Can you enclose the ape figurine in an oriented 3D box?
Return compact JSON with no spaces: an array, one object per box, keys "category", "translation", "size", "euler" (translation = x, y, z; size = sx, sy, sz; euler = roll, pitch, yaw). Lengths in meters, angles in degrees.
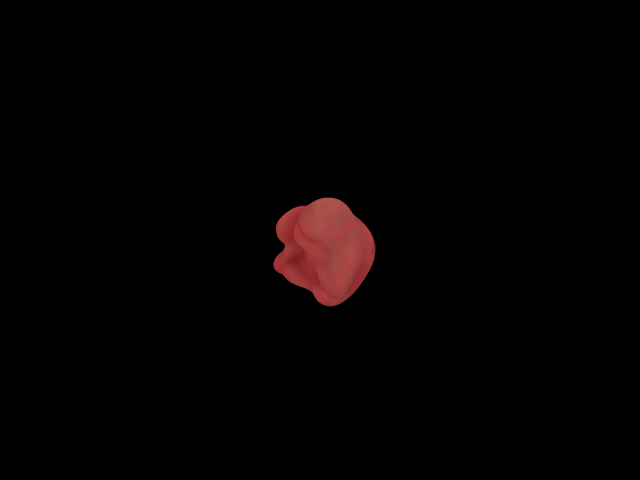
[{"category":"ape figurine","translation":[0.004,0.001,0.400],"size":[0.076,0.092,0.077],"euler":[-11,60,-6]}]
